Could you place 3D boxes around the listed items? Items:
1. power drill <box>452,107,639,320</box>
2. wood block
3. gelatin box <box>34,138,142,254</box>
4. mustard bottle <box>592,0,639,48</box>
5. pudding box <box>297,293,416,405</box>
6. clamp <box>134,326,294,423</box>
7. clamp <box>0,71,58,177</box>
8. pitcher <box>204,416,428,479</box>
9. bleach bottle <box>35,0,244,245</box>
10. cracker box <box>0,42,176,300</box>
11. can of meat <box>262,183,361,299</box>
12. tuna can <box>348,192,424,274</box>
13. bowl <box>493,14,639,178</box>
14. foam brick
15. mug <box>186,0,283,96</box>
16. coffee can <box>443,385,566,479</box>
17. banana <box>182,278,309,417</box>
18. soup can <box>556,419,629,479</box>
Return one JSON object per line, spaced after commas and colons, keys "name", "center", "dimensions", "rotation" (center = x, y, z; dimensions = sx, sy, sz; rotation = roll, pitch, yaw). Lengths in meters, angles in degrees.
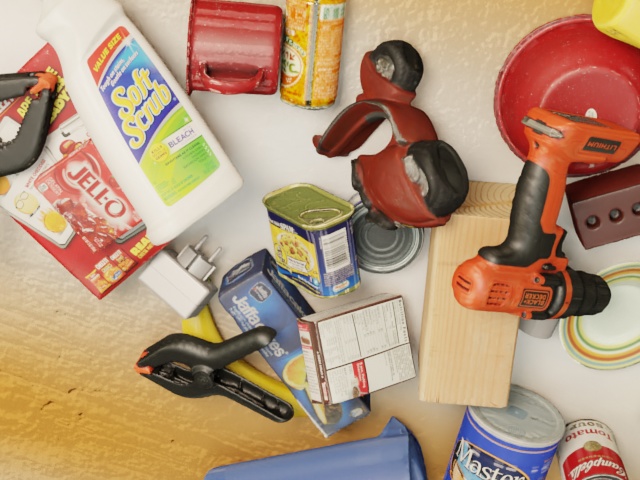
{"name": "power drill", "center": [0.216, -0.016, 0.949], "dimensions": [0.184, 0.057, 0.188], "rotation": [5, 108, -36]}
{"name": "wood block", "center": [0.151, 0.053, 1.056], "dimensions": [0.091, 0.090, 0.206], "rotation": [5, 115, 3]}
{"name": "gelatin box", "center": [-0.208, -0.043, 0.989], "dimensions": [0.073, 0.030, 0.089], "rotation": [-33, 108, 15]}
{"name": "mustard bottle", "center": [0.335, -0.169, 0.935], "dimensions": [0.191, 0.096, 0.058], "rotation": [27, 113, -8]}
{"name": "pudding box", "center": [0.038, 0.109, 1.075], "dimensions": [0.113, 0.039, 0.090], "rotation": [-14, 96, -33]}
{"name": "clamp", "center": [-0.106, 0.140, 1.097], "dimensions": [0.172, 0.039, 0.120], "rotation": [-3, 118, 27]}
{"name": "clamp", "center": [-0.314, -0.077, 0.980], "dimensions": [0.210, 0.036, 0.164], "rotation": [-29, 108, 16]}
{"name": "pitcher", "center": [-0.001, 0.297, 1.154], "dimensions": [0.243, 0.149, 0.145], "rotation": [-10, 119, 12]}
{"name": "bleach bottle", "center": [-0.177, -0.124, 0.943], "dimensions": [0.102, 0.068, 0.251], "rotation": [-39, 100, -22]}
{"name": "cracker box", "center": [-0.226, -0.072, 1.035], "dimensions": [0.164, 0.072, 0.213], "rotation": [-39, 106, 18]}
{"name": "can of meat", "center": [-0.007, 0.001, 1.038], "dimensions": [0.057, 0.102, 0.084], "rotation": [-24, 120, -27]}
{"name": "tuna can", "center": [0.062, -0.009, 1.063], "dimensions": [0.086, 0.033, 0.086], "rotation": [2, 115, 3]}
{"name": "bowl", "center": [0.244, -0.123, 0.986], "dimensions": [0.162, 0.055, 0.162], "rotation": [2, 115, 3]}
{"name": "foam brick", "center": [0.281, -0.032, 1.027], "dimensions": [0.078, 0.051, 0.053], "rotation": [-17, 112, 12]}
{"name": "mug", "center": [-0.077, -0.167, 0.958], "dimensions": [0.081, 0.117, 0.093], "rotation": [4, 128, -3]}
{"name": "coffee can", "center": [0.189, 0.238, 1.131], "dimensions": [0.103, 0.102, 0.140], "rotation": [12, 116, -2]}
{"name": "banana", "center": [-0.087, 0.132, 1.137], "dimensions": [0.070, 0.037, 0.197], "rotation": [-34, 108, 19]}
{"name": "soup can", "center": [0.288, 0.245, 1.127], "dimensions": [0.068, 0.102, 0.068], "rotation": [2, 115, 3]}
